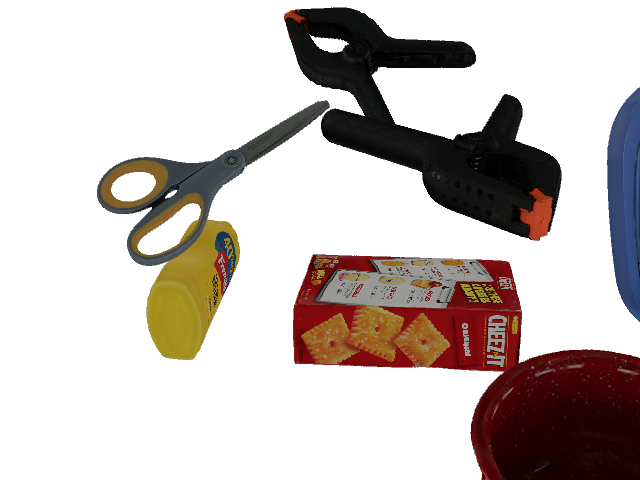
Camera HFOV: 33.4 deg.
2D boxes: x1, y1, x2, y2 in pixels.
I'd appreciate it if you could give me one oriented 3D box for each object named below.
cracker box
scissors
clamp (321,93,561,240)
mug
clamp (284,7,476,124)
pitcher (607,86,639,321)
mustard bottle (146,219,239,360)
[{"bbox_3d":[0.087,0.071,1.075,0.214,0.072,0.164,2,16,5],"label":"cracker box"},{"bbox_3d":[-0.088,-0.064,0.818,0.096,0.201,0.016,33,-26,12],"label":"scissors"},{"bbox_3d":[0.096,-0.057,0.751,0.164,0.036,0.210,-5,27,-10],"label":"clamp"},{"bbox_3d":[0.111,0.101,0.385,0.117,0.081,0.093,5,36,8],"label":"mug"},{"bbox_3d":[0.047,-0.161,0.932,0.120,0.172,0.039,-40,-23,-19],"label":"clamp"},{"bbox_3d":[0.244,0.003,0.612,0.149,0.243,0.144,1,22,17],"label":"pitcher"},{"bbox_3d":[-0.125,0.033,1.112,0.058,0.096,0.191,3,31,10],"label":"mustard bottle"}]
